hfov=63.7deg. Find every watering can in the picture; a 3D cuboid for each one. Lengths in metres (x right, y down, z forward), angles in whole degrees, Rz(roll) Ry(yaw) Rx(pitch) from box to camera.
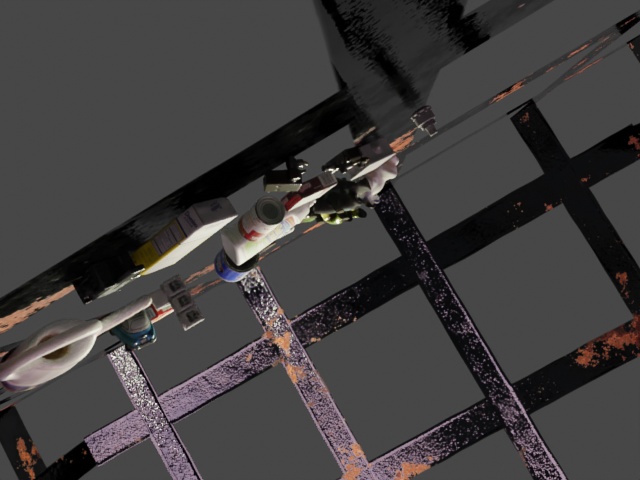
[{"bbox_3d":[-0.547,0.224,1.131,0.221,0.104,0.351,-31,178,32],"label":"watering can"}]

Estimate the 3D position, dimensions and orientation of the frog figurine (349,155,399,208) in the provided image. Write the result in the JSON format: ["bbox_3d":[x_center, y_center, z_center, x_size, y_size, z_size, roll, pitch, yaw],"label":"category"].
[{"bbox_3d":[0.157,-0.189,1.510,0.138,0.124,0.157,-10,125,-55],"label":"frog figurine"}]

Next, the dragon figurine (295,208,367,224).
[{"bbox_3d":[0.005,-0.085,1.688,0.240,0.123,0.413,-22,175,40],"label":"dragon figurine"}]
